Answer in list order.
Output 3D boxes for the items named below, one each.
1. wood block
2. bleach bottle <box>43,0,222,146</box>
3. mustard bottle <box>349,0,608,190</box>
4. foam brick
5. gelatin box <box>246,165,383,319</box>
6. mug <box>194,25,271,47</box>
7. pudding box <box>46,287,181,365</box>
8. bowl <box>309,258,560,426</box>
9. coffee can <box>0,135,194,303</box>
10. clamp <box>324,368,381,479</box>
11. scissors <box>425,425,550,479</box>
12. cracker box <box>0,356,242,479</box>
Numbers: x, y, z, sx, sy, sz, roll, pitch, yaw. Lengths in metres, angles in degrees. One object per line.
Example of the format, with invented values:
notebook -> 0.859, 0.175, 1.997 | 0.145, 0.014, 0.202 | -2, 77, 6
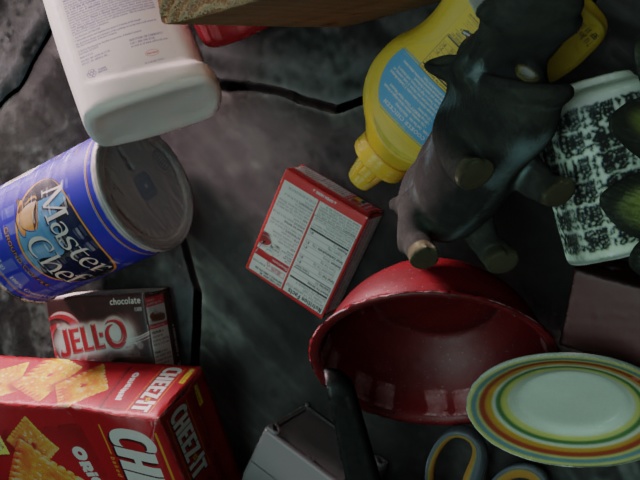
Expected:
wood block -> -0.007, -0.181, 0.640 | 0.090, 0.205, 0.091 | -8, 95, 30
bleach bottle -> -0.156, -0.197, 0.785 | 0.102, 0.068, 0.251 | -17, 70, -5
mustard bottle -> 0.085, -0.100, 0.688 | 0.096, 0.058, 0.192 | 43, 118, -2
foam brick -> 0.195, 0.046, 0.657 | 0.078, 0.052, 0.051 | 16, 107, 26
gelatin box -> -0.005, 0.001, 0.776 | 0.073, 0.030, 0.089 | 32, 113, 20
mug -> -0.065, -0.187, 0.741 | 0.081, 0.093, 0.117 | 64, 165, -21
pudding box -> -0.170, 0.086, 0.880 | 0.114, 0.039, 0.090 | -6, 96, 30
bowl -> 0.075, 0.060, 0.699 | 0.162, 0.162, 0.055 | -20, 45, 31
coffee can -> -0.184, -0.019, 0.831 | 0.141, 0.102, 0.103 | -22, 88, 31
clamp -> 0.030, 0.188, 0.724 | 0.210, 0.036, 0.165 | 33, 110, -12
scissors -> 0.112, 0.224, 0.759 | 0.096, 0.016, 0.202 | 6, 111, 18
cracker box -> -0.173, 0.179, 0.852 | 0.214, 0.072, 0.164 | 0, 121, 30
